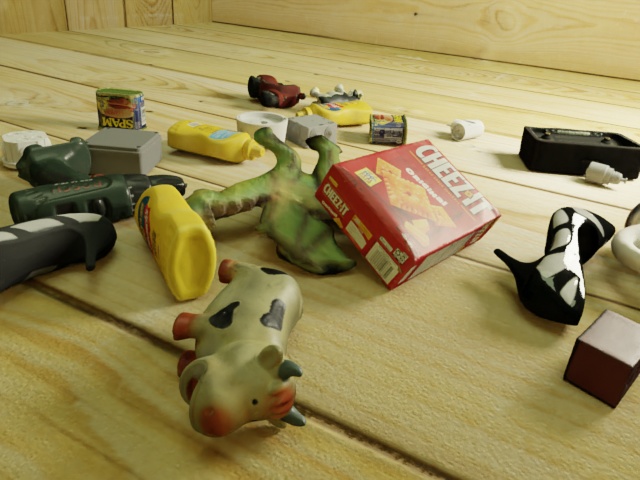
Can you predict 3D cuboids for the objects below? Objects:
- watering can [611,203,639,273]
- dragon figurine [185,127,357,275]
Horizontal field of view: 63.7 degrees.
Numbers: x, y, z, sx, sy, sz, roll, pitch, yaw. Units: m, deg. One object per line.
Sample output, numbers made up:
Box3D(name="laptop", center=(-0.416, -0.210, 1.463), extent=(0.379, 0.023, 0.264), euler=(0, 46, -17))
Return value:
Box3D(name="watering can", center=(0.556, 0.021, 0.668), extent=(0.348, 0.102, 0.228), euler=(8, 26, 10))
Box3D(name="dragon figurine", center=(0.002, -0.037, 0.735), extent=(0.410, 0.119, 0.249), euler=(9, 44, -5))
